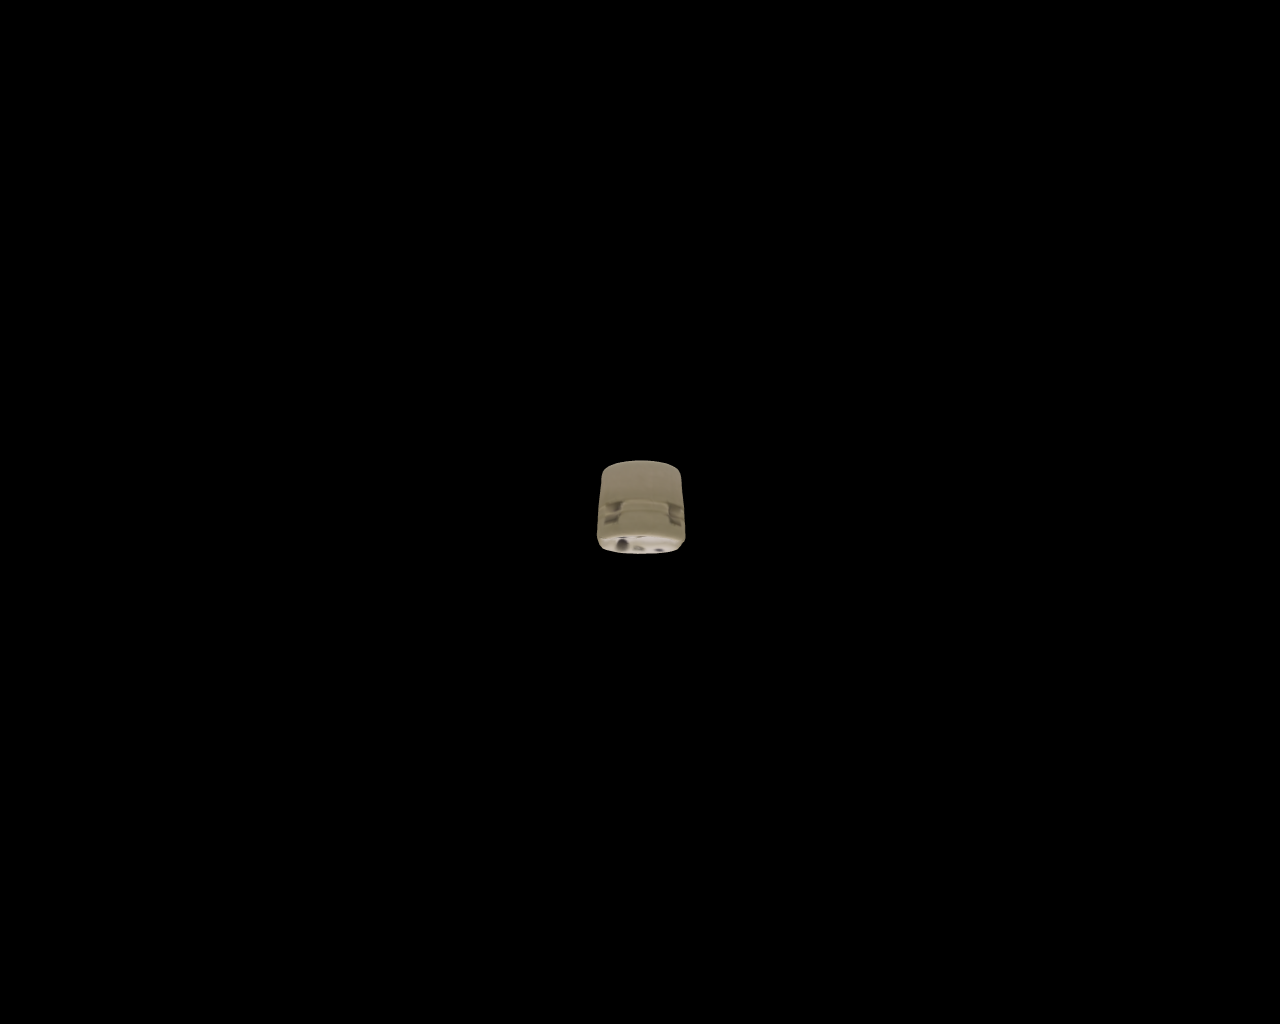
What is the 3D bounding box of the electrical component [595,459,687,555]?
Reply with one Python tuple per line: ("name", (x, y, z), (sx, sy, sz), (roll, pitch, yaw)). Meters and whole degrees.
("electrical component", (0.001, -0.003, 0.650), (0.055, 0.047, 0.055), (0, -15, 0))
